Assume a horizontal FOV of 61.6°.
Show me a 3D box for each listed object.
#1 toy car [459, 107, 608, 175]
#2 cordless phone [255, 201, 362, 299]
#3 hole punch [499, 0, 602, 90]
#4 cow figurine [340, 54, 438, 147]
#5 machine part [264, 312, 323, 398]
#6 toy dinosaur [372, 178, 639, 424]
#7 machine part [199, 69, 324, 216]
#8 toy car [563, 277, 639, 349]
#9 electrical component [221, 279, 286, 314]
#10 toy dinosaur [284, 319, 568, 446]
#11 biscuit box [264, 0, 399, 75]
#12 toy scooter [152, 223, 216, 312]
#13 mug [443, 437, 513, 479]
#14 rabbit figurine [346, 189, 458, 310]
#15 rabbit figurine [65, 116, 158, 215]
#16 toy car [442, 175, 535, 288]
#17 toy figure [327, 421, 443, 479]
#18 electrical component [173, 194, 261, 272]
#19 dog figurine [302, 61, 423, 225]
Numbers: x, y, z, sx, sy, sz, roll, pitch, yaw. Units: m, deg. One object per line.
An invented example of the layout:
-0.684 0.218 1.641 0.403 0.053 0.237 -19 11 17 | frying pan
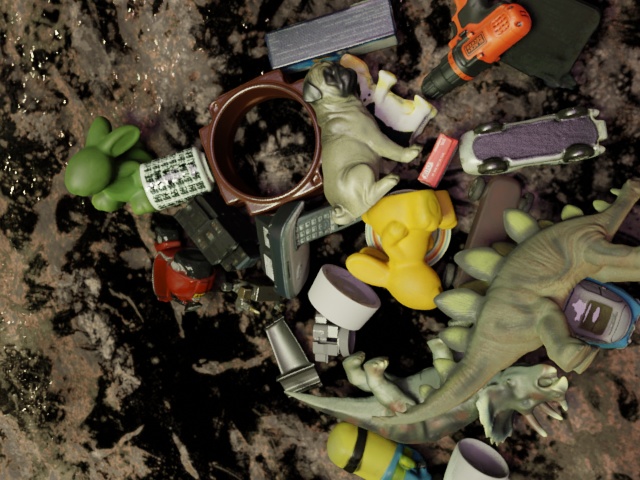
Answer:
0.306 -0.141 0.778 0.202 0.056 0.073 -8 84 14 | toy car
-0.001 -0.002 0.850 0.184 0.089 0.146 -20 129 -22 | cordless phone
0.321 -0.293 0.759 0.142 0.092 0.115 30 128 8 | hole punch
0.087 -0.210 0.826 0.167 0.068 0.098 37 108 10 | cow figurine
-0.052 0.191 0.897 0.084 0.039 0.138 -23 89 20 | machine part
0.261 0.085 0.689 0.471 0.105 0.199 -48 52 -8 | toy dinosaur
-0.077 -0.150 0.859 0.201 0.087 0.201 -21 87 13 | machine part
0.367 0.100 0.752 0.162 0.103 0.109 23 99 14 | toy car
-0.101 0.092 0.877 0.078 0.102 0.045 10 94 39 | electrical component
0.159 0.241 0.811 0.405 0.131 0.192 -24 87 20 | toy dinosaur
0.017 -0.314 0.838 0.203 0.059 0.062 -11 91 14 | biscuit box
-0.236 0.062 0.900 0.184 0.075 0.135 34 118 46 | toy scooter
0.237 0.374 0.818 0.110 0.081 0.107 25 110 6 | mug
0.121 0.019 0.779 0.162 0.122 0.173 -12 92 20 | rabbit figurine
-0.339 -0.116 0.883 0.121 0.170 0.159 16 98 12 | rabbit figurine
0.247 0.002 0.802 0.089 0.053 0.202 17 94 2 | toy car
0.098 0.345 0.840 0.180 0.089 0.082 31 95 13 | toy figure
-0.155 -0.011 0.871 0.058 0.115 0.134 -44 83 17 | electrical component
0.022 -0.138 0.753 0.190 0.172 0.121 43 147 -10 | dog figurine
